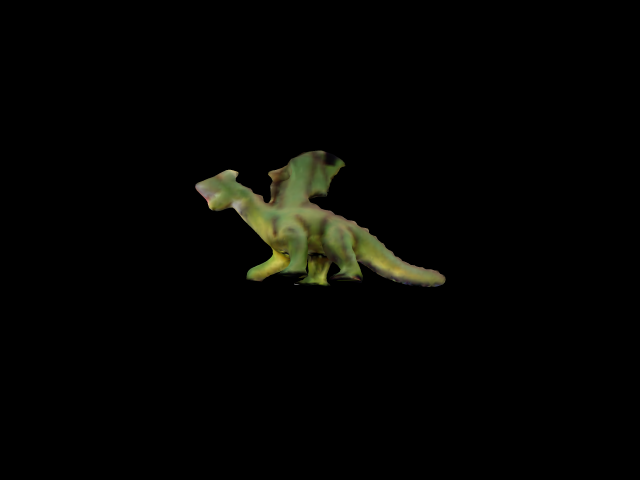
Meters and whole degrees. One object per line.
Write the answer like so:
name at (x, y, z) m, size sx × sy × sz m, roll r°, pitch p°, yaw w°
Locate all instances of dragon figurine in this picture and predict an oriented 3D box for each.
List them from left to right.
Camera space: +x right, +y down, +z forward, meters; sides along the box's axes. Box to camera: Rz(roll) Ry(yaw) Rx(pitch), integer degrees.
dragon figurine at (0.003, -0.043, 0.850) m, size 0.410 × 0.246 × 0.120 m, roll 4°, pitch -19°, yaw -12°
